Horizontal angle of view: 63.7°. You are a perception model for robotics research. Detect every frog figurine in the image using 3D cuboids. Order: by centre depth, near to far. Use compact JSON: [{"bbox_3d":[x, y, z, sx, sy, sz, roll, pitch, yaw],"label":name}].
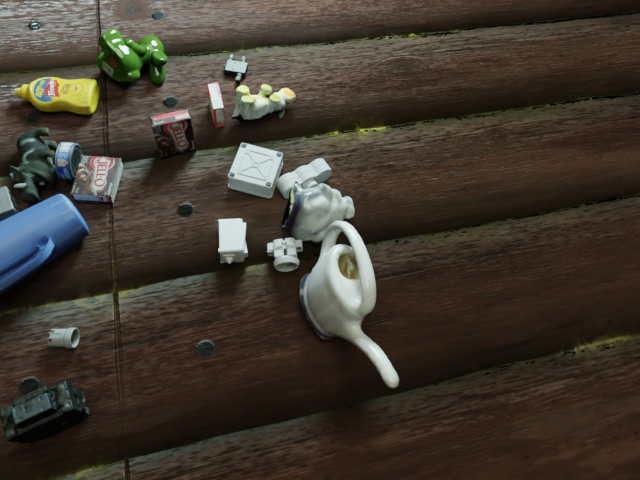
[{"bbox_3d":[0.004,-0.059,1.173,0.159,0.123,0.137,10,94,-11],"label":"frog figurine"}]

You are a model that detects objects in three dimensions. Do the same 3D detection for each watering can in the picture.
[{"bbox_3d":[0.050,0.136,1.012,0.104,0.220,0.354,1,60,-26],"label":"watering can"}]
